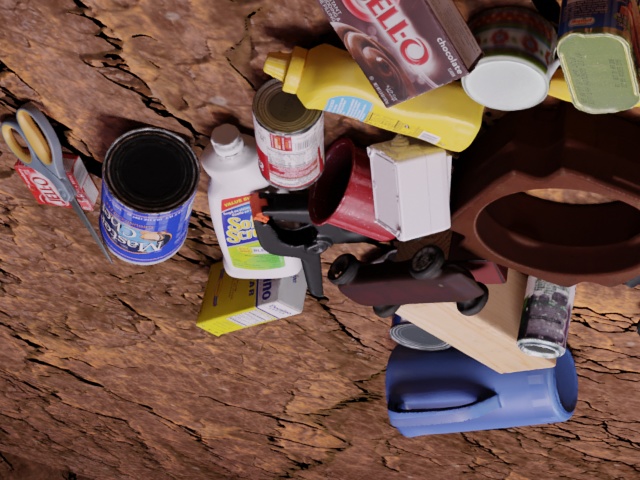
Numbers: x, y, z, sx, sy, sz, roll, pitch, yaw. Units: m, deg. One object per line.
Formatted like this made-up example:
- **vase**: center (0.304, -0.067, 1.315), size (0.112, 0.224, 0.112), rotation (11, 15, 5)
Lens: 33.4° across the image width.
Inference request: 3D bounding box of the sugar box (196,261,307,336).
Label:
- **sugar box**: center (-0.084, 0.059, 1.347), size (0.048, 0.093, 0.177), rotation (27, 150, -29)

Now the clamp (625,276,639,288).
- **clamp**: center (0.367, 0.011, 1.109), size (0.120, 0.039, 0.171), rotation (-6, 146, 22)

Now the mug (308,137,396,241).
- **mug**: center (0.041, -0.050, 1.089), size (0.081, 0.093, 0.117), rotation (18, -175, -23)

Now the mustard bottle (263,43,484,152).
- **mustard bottle**: center (0.044, -0.130, 0.938), size (0.191, 0.058, 0.096), rotation (15, 176, -4)

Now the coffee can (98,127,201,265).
- **coffee can**: center (-0.189, -0.046, 1.170), size (0.102, 0.102, 0.140), rotation (15, 154, -6)

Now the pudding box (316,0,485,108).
- **pudding box**: center (0.062, -0.169, 0.835), size (0.090, 0.039, 0.113), rotation (-17, 117, 47)

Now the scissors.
- **scissors**: center (-0.297, -0.062, 1.189), size (0.096, 0.016, 0.202), rotation (10, 129, 39)

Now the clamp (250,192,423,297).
- **clamp**: center (-0.008, 0.001, 1.173), size (0.209, 0.036, 0.165), rotation (19, 136, -41)

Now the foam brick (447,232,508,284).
- **foam brick**: center (0.171, 0.001, 1.132), size (0.051, 0.078, 0.053), rotation (-2, 149, 27)

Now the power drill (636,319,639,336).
- **power drill**: center (0.489, 0.111, 1.232), size (0.187, 0.057, 0.185), rotation (27, 151, -27)

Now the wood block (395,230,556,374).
- **wood block**: center (0.186, 0.075, 1.259), size (0.205, 0.090, 0.090), rotation (31, 150, -33)

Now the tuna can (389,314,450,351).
- **tuna can**: center (0.138, 0.117, 1.429), size (0.086, 0.033, 0.086), rotation (10, 154, 5)

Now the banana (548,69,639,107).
- **banana**: center (0.274, -0.138, 0.852), size (0.198, 0.037, 0.069), rotation (-14, 136, 44)

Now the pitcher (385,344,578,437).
- **pitcher**: center (0.215, 0.202, 1.449), size (0.243, 0.149, 0.144), rotation (-9, 146, 31)

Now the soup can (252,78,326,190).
- **soup can**: center (-0.029, -0.102, 1.024), size (0.068, 0.068, 0.102), rotation (10, 154, 6)

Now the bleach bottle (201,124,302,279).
- **bleach bottle**: center (-0.084, -0.043, 1.174), size (0.102, 0.068, 0.251), rotation (0, 150, 11)

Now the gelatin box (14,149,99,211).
- **gelatin box**: center (-0.309, -0.070, 1.258), size (0.073, 0.030, 0.089), rotation (8, 153, 10)

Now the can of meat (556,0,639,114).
- **can of meat**: center (0.210, -0.155, 0.790), size (0.058, 0.084, 0.102), rotation (0, 151, 25)
